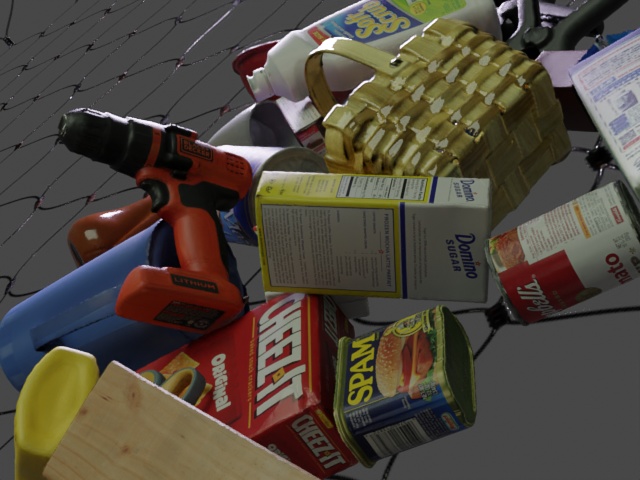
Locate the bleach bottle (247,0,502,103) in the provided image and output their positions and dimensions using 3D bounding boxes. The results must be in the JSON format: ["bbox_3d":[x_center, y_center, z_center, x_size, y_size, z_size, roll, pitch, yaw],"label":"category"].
[{"bbox_3d":[0.049,-0.195,1.077,0.251,0.068,0.102,-22,51,2],"label":"bleach bottle"}]

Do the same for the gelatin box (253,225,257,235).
[{"bbox_3d":[-0.006,0.001,0.948,0.073,0.089,0.030,-39,35,-6],"label":"gelatin box"}]

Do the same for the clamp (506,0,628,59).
[{"bbox_3d":[0.220,-0.188,1.005,0.120,0.039,0.171,6,68,42],"label":"clamp"}]

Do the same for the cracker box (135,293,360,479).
[{"bbox_3d":[-0.076,0.139,0.833,0.214,0.072,0.164,-29,28,15],"label":"cracker box"}]

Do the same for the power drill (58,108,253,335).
[{"bbox_3d":[-0.136,-0.020,0.909,0.057,0.184,0.187,-42,43,43],"label":"power drill"}]

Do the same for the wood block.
[{"bbox_3d":[-0.067,0.166,0.673,0.206,0.090,0.090,21,74,39],"label":"wood block"}]

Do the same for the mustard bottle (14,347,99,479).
[{"bbox_3d":[-0.218,0.175,0.872,0.192,0.058,0.096,111,171,-50],"label":"mustard bottle"}]

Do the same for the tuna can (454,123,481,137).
[{"bbox_3d":[0.128,-0.134,1.037,0.086,0.033,0.086,-22,49,27],"label":"tuna can"}]

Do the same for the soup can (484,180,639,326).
[{"bbox_3d":[0.175,0.009,0.740,0.102,0.068,0.068,-26,28,20],"label":"soup can"}]

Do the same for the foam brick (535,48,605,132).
[{"bbox_3d":[0.218,-0.130,0.931,0.053,0.051,0.078,-47,28,-16],"label":"foam brick"}]

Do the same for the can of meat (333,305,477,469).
[{"bbox_3d":[0.061,0.100,0.747,0.084,0.057,0.102,-23,30,20],"label":"can of meat"}]

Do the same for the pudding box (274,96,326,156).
[{"bbox_3d":[-0.002,-0.103,1.112,0.039,0.090,0.113,-35,27,1],"label":"pudding box"}]

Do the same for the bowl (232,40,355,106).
[{"bbox_3d":[-0.021,-0.184,1.248,0.162,0.161,0.055,-11,79,41],"label":"bowl"}]

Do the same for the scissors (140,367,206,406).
[{"bbox_3d":[-0.168,0.166,0.799,0.201,0.016,0.096,-43,27,-14],"label":"scissors"}]

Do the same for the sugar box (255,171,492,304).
[{"bbox_3d":[0.042,-0.003,0.815,0.176,0.093,0.048,2,36,8],"label":"sugar box"}]

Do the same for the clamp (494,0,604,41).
[{"bbox_3d":[0.217,-0.235,1.117,0.165,0.036,0.210,-20,35,28],"label":"clamp"}]

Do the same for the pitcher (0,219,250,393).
[{"bbox_3d":[-0.202,0.076,1.016,0.243,0.149,0.145,-24,39,31],"label":"pitcher"}]

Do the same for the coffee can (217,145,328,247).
[{"bbox_3d":[-0.060,-0.043,1.072,0.102,0.102,0.141,-48,28,-21],"label":"coffee can"}]
